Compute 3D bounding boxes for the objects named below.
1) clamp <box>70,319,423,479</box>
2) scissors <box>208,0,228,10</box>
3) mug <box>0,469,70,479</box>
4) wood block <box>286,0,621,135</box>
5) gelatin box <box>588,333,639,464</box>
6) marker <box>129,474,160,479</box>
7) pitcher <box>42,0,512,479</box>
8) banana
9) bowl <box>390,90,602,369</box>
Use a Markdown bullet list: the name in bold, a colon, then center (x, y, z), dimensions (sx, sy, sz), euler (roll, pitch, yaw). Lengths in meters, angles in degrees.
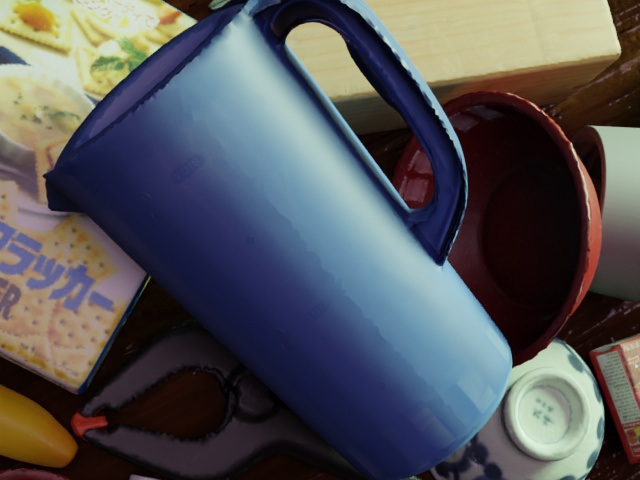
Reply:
- **clamp**: center (-0.038, 0.078, 0.620), dimensions (0.209, 0.036, 0.164), euler (-1, 78, -17)
- **scissors**: center (0.019, -0.202, 0.701), dimensions (0.201, 0.016, 0.096), euler (-7, 79, -15)
- **mug**: center (-0.150, 0.176, 0.549), dimensions (0.093, 0.082, 0.117), euler (-18, 83, -16)
- **wood block**: center (0.064, -0.125, 0.658), dimensions (0.205, 0.090, 0.091), euler (-10, 81, -15)
- **gelatin box**: center (0.219, 0.091, 0.669), dimensions (0.089, 0.030, 0.073), euler (-13, 81, -35)
- **marker**: center (-0.109, 0.192, 0.589), dimensions (0.020, 0.020, 0.121), euler (13, 76, -11)
- **pitcher**: center (-0.004, 0.001, 0.537), dimensions (0.242, 0.149, 0.144), euler (48, 65, -18)
- **banana**: center (-0.233, 0.099, 0.572), dimensions (0.197, 0.037, 0.069), euler (-5, 99, -13)
- **bowl**: center (0.108, -0.004, 0.624), dimensions (0.055, 0.162, 0.162), euler (2, 77, -38)
